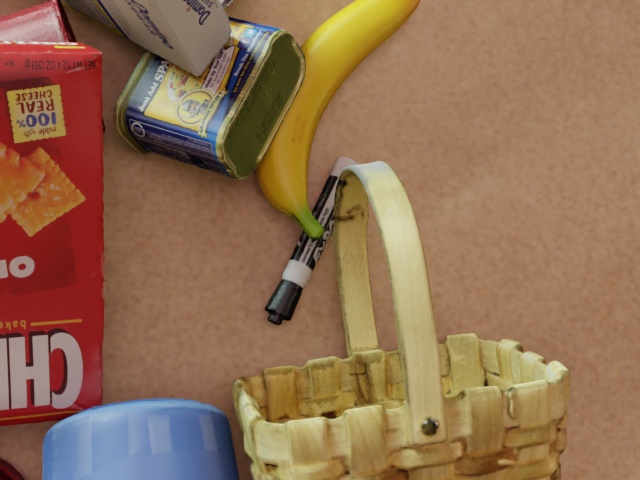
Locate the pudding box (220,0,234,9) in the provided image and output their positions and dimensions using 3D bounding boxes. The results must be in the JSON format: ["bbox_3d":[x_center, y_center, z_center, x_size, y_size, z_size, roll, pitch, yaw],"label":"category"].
[{"bbox_3d":[-0.092,-0.200,0.689,0.113,0.090,0.039,37,104,-10],"label":"pudding box"}]

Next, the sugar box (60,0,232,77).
[{"bbox_3d":[-0.140,-0.172,0.654,0.176,0.093,0.048,28,75,26],"label":"sugar box"}]

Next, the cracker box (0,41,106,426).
[{"bbox_3d":[-0.205,-0.002,0.591,0.164,0.072,0.214,-3,105,-22],"label":"cracker box"}]

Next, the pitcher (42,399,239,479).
[{"bbox_3d":[-0.082,0.212,0.574,0.149,0.145,0.243,-8,69,-2],"label":"pitcher"}]

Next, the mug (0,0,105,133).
[{"bbox_3d":[-0.186,-0.089,0.674,0.081,0.093,0.117,-19,117,-6],"label":"mug"}]

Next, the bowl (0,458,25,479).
[{"bbox_3d":[-0.233,0.174,0.589,0.162,0.055,0.162,2,54,-4],"label":"bowl"}]

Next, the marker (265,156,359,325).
[{"bbox_3d":[-0.005,0.001,0.703,0.020,0.020,0.121,26,75,-1],"label":"marker"}]

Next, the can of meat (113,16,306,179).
[{"bbox_3d":[-0.068,-0.095,0.681,0.084,0.057,0.102,18,73,27],"label":"can of meat"}]

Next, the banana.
[{"bbox_3d":[0.003,-0.096,0.717,0.069,0.037,0.197,22,75,0],"label":"banana"}]
